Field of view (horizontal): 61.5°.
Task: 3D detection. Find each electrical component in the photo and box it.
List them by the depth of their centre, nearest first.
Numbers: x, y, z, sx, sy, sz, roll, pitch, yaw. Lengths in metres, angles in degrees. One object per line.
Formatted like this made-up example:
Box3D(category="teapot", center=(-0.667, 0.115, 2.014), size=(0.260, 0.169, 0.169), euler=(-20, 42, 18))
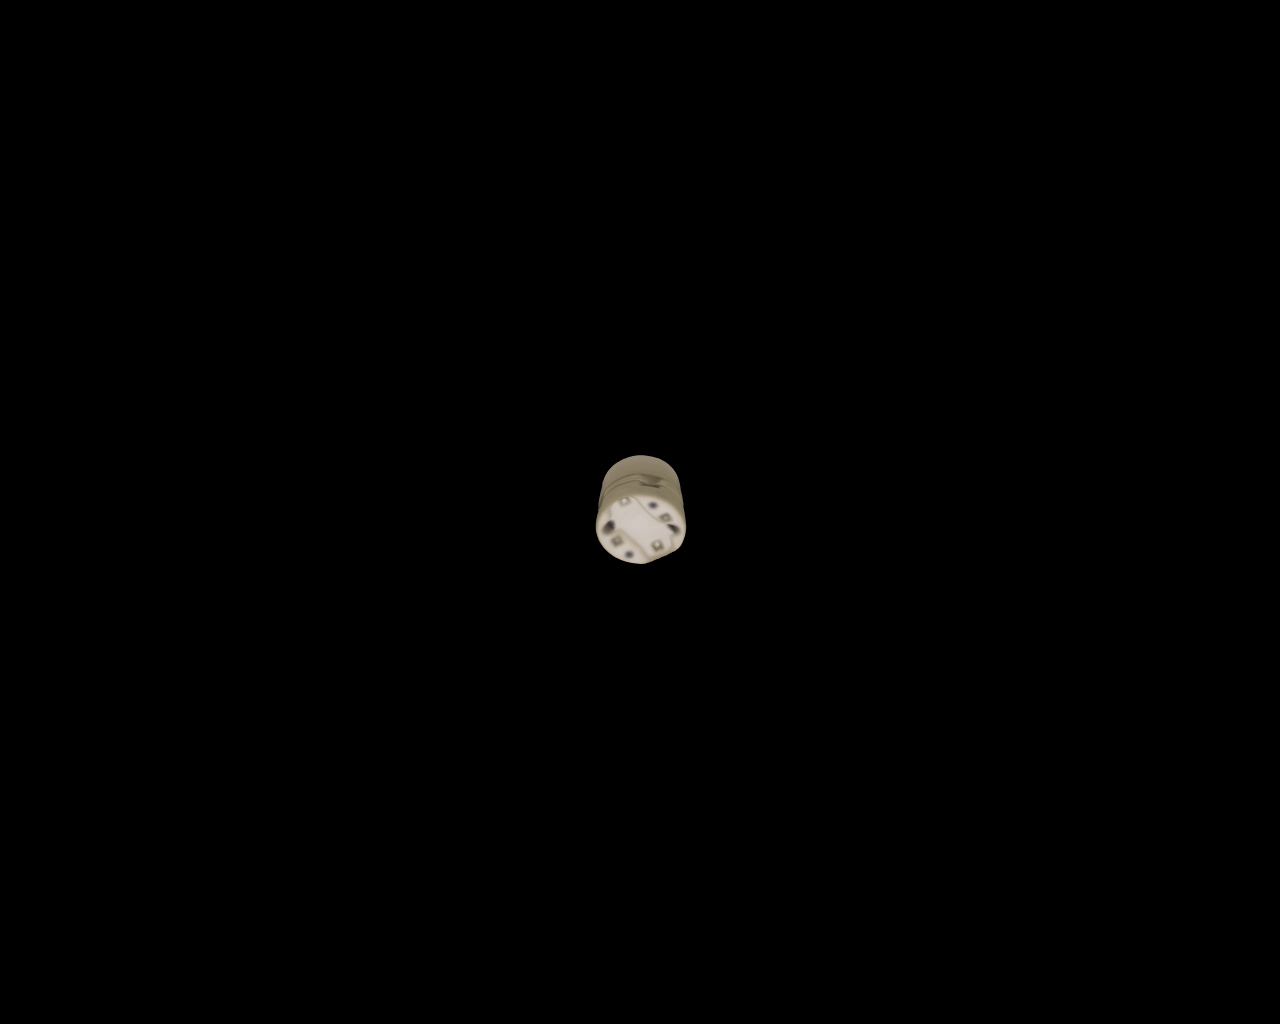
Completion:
Box3D(category="electrical component", center=(0.001, -0.003, 0.650), size=(0.055, 0.055, 0.047), euler=(0, 36, 0))
